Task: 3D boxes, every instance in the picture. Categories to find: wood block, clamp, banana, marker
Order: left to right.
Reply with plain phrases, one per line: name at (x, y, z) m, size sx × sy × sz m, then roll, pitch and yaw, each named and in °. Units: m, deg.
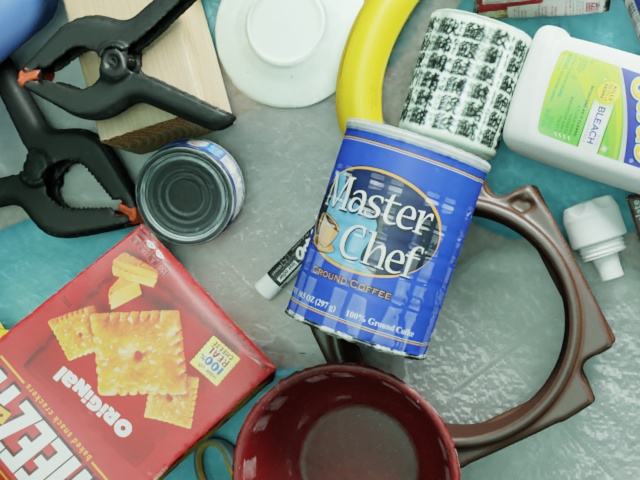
clamp at (-0.245, -0.052, 0.914) m, size 0.210 × 0.036 × 0.164 m, roll 31°, pitch 95°, yaw 15°
clamp at (-0.144, -0.143, 0.801) m, size 0.171 × 0.039 × 0.120 m, roll 2°, pitch 87°, yaw 12°
wood block at (-0.148, -0.184, 0.870) m, size 0.091 × 0.090 × 0.206 m, roll -17°, pitch 84°, yaw 11°
marker at (-0.006, 0.001, 0.869) m, size 0.121 × 0.020 × 0.020 m, roll -46°, pitch 80°, yaw 7°
banana at (0.051, -0.147, 0.856) m, size 0.069 × 0.037 × 0.198 m, roll 10°, pitch 94°, yaw -16°

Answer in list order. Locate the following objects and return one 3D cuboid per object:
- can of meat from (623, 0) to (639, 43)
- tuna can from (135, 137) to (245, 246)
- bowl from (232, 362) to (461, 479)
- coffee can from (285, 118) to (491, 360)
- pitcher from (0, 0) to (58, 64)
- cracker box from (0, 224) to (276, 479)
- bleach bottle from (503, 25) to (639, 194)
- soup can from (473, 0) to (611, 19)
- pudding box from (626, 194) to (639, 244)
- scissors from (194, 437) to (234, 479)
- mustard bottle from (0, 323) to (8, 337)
can of meat at (0.278, -0.186, 0.795) m, size 0.102 × 0.057 × 0.084 m, roll -20°, pitch 82°, yaw 10°
tuna can at (-0.107, -0.039, 0.872) m, size 0.086 × 0.033 × 0.086 m, roll 3°, pitch 107°, yaw 9°
bowl at (0.022, 0.165, 0.754) m, size 0.162 × 0.055 × 0.162 m, roll 0°, pitch 90°, yaw 14°
coffee can at (0.046, -0.001, 0.729) m, size 0.103 × 0.102 × 0.140 m, roll 19°, pitch 92°, yaw 12°
pitcher at (-0.326, -0.166, 0.831) m, size 0.145 × 0.242 × 0.149 m, roll -14°, pitch 117°, yaw 42°
cracker box at (-0.166, 0.116, 0.839) m, size 0.213 × 0.072 × 0.164 m, roll -41°, pitch 80°, yaw -15°
bleach bottle at (0.263, -0.075, 0.756) m, size 0.251 × 0.068 × 0.102 m, roll 20°, pitch 92°, yaw 28°
soup can at (0.168, -0.205, 0.814) m, size 0.102 × 0.068 × 0.068 m, roll -1°, pitch 88°, yaw 12°
pudding box at (0.288, 0.008, 0.795) m, size 0.090 × 0.039 × 0.113 m, roll -18°, pitch 84°, yaw 12°
scissors at (-0.025, 0.236, 0.868) m, size 0.096 × 0.016 × 0.202 m, roll -39°, pitch 82°, yaw 8°
mustard bottle at (-0.245, 0.136, 0.897) m, size 0.096 × 0.058 × 0.192 m, roll -40°, pitch 80°, yaw 3°
